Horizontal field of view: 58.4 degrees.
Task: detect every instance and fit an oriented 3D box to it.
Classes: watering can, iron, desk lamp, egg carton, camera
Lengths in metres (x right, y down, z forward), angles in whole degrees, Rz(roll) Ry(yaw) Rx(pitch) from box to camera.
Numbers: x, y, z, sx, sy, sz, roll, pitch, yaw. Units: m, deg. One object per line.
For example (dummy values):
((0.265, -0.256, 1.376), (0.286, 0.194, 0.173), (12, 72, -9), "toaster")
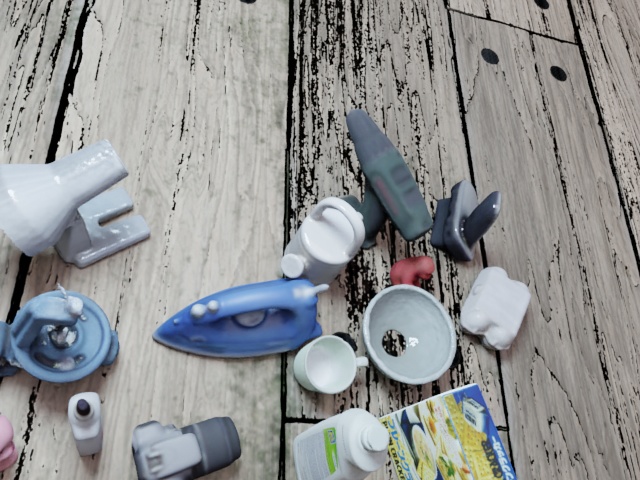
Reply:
((0.010, 0.005, 0.916), (0.101, 0.194, 0.173), (29, 59, -4), "watering can")
((-0.113, 0.107, 0.852), (0.259, 0.141, 0.118), (-7, 68, -23), "iron")
((-0.348, -0.049, 0.800), (0.204, 0.213, 0.118), (-29, 78, -29), "desk lamp")
((0.318, 0.122, 1.043), (0.107, 0.069, 0.150), (34, 59, -1), "egg carton")
((-0.171, 0.300, 0.762), (0.137, 0.100, 0.143), (-13, 70, -25), "camera")

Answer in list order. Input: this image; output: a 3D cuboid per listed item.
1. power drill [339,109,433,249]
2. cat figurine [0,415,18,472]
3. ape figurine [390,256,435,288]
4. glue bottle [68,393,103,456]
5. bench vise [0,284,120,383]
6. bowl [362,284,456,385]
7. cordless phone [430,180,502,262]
((0.087, -0.081, 0.976), (0.076, 0.208, 0.229), (-31, 79, -29), "power drill")
((-0.415, 0.260, 0.683), (0.067, 0.117, 0.128), (35, 59, -1), "cat figurine")
((0.169, 0.058, 1.007), (0.076, 0.092, 0.078), (43, 59, 4), "ape figurine")
((-0.292, 0.221, 0.714), (0.037, 0.173, 0.078), (-8, 68, -23), "glue bottle")
((-0.358, 0.125, 0.709), (0.208, 0.219, 0.121), (-15, 71, -25), "bench vise")
((0.137, 0.164, 0.955), (0.168, 0.074, 0.167), (8, 63, -16), "bowl")
((0.288, -0.057, 1.051), (0.094, 0.185, 0.147), (18, 61, -11), "cordless phone")
